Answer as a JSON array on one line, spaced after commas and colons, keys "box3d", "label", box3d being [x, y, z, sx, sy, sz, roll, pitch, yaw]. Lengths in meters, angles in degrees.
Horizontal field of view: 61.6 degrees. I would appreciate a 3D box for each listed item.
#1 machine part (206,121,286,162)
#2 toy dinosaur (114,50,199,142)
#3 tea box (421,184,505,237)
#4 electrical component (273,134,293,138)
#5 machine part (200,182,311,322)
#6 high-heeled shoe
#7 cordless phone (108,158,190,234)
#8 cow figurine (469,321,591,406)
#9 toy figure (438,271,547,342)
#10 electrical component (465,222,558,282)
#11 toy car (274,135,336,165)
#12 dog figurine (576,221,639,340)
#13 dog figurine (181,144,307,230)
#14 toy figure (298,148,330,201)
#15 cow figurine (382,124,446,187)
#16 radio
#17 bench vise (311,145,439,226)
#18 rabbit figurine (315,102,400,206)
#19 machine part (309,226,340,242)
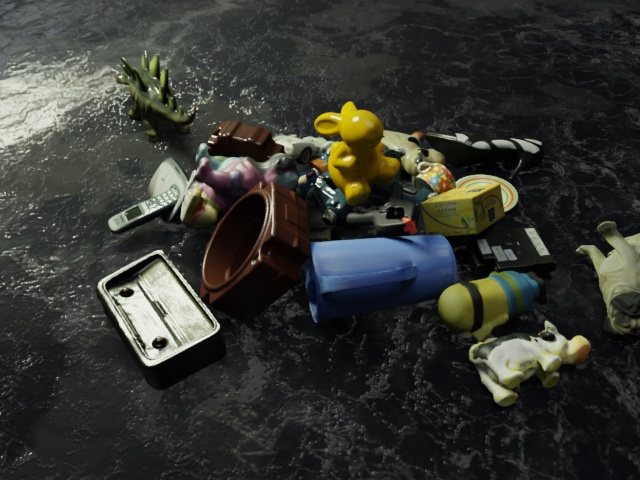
[{"box3d": [-0.153, -0.160, 1.113, 0.180, 0.179, 0.056, 11, 48, 15], "label": "machine part"}, {"box3d": [-0.402, -0.344, 1.308, 0.105, 0.198, 0.472, -34, 49, -25], "label": "toy dinosaur"}, {"box3d": [0.265, -0.055, 0.983, 0.098, 0.068, 0.169, -5, 9, 34], "label": "tea box"}, {"box3d": [-0.097, -0.213, 1.261, 0.102, 0.045, 0.078, -31, 77, -24], "label": "electrical component"}, {"box3d": [-0.112, 0.016, 0.897, 0.087, 0.201, 0.201, 30, 35, -30], "label": "machine part"}, {"box3d": [0.371, -0.219, 1.198, 0.249, 0.086, 0.145, 32, 63, 16], "label": "high-heeled shoe"}, {"box3d": [-0.350, -0.079, 1.103, 0.184, 0.088, 0.147, -26, 48, -17], "label": "cordless phone"}, {"box3d": [0.312, 0.171, 0.802, 0.167, 0.068, 0.098, -17, 39, -16], "label": "cow figurine"}, {"box3d": [0.275, 0.095, 0.865, 0.180, 0.089, 0.082, -20, 6, -11], "label": "toy figure"}, {"box3d": [0.334, 0.027, 0.961, 0.134, 0.058, 0.115, -5, 41, -1], "label": "electrical component"}, {"box3d": [-0.028, -0.202, 1.188, 0.074, 0.056, 0.201, 19, 18, 28], "label": "toy car"}, {"box3d": [0.535, 0.075, 0.882, 0.172, 0.121, 0.190, -6, 57, 2], "label": "dog figurine"}, {"box3d": [-0.139, -0.087, 1.027, 0.219, 0.191, 0.109, 15, 21, -18], "label": "dog figurine"}, {"box3d": [-0.016, -0.135, 1.137, 0.154, 0.057, 0.064, -41, 23, -11], "label": "toy figure"}, {"box3d": [0.183, -0.189, 1.186, 0.195, 0.085, 0.127, 20, 41, 20], "label": "cow figurine"}, {"box3d": [-0.264, 0.126, 0.878, 0.131, 0.073, 0.230, -28, 48, -25], "label": "radio"}, {"box3d": [0.116, -0.098, 1.069, 0.241, 0.128, 0.223, 23, 51, 31], "label": "bench vise"}, {"box3d": [0.071, -0.172, 0.949, 0.122, 0.173, 0.162, -26, 71, -11], "label": "rabbit figurine"}, {"box3d": [-0.002, -0.003, 0.999, 0.084, 0.039, 0.139, 7, 16, -1], "label": "machine part"}]
